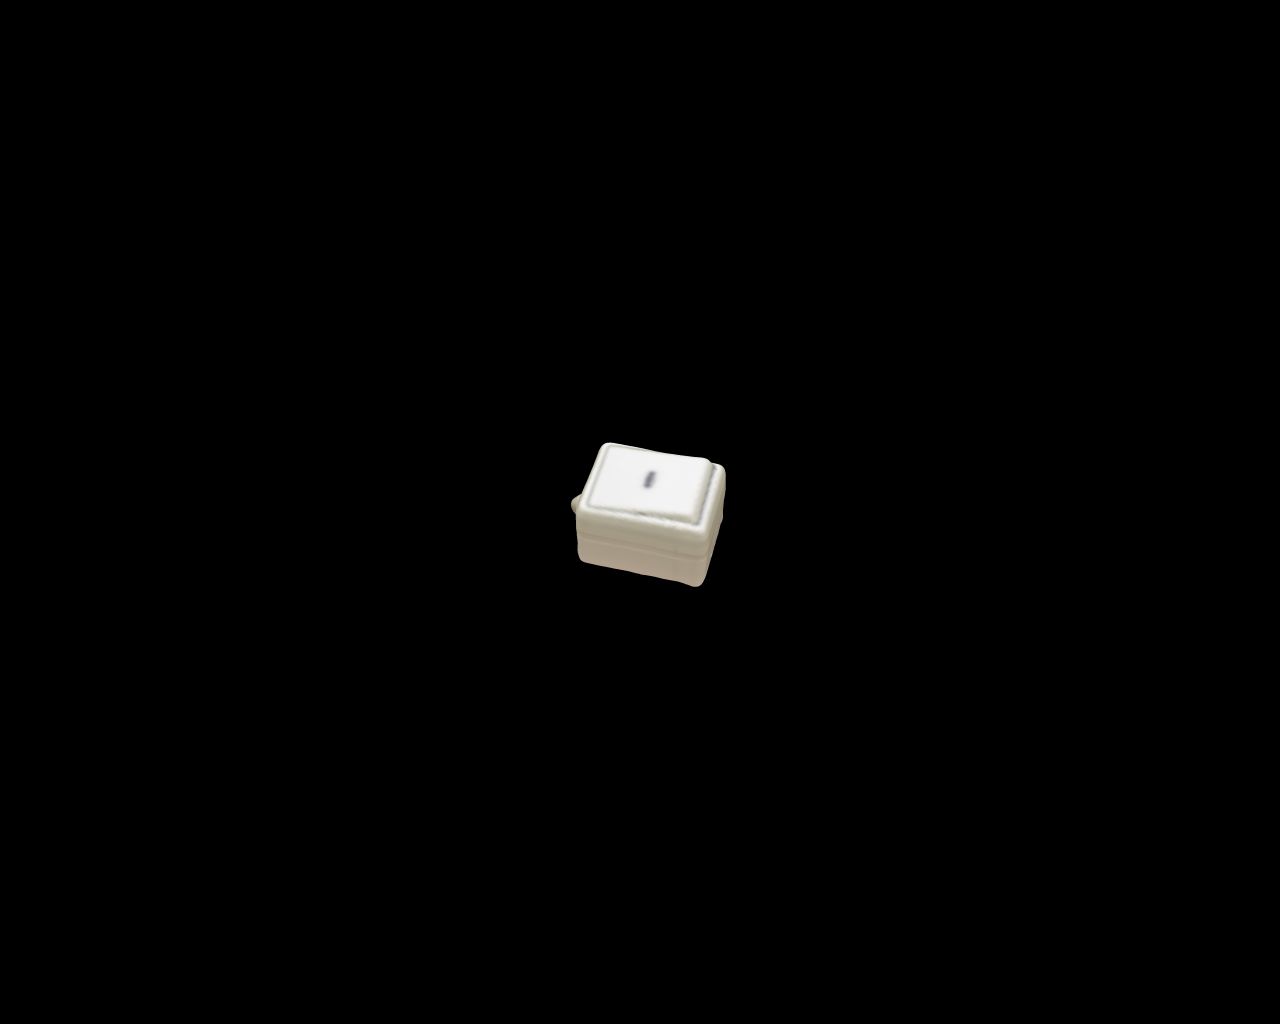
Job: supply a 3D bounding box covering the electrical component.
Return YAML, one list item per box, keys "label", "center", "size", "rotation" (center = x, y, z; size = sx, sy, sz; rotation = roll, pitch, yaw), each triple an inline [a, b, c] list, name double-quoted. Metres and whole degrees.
- label: "electrical component"
  center: [0.001, -0.003, 0.650]
  size: [0.096, 0.062, 0.061]
  rotation: [12, -39, 10]
